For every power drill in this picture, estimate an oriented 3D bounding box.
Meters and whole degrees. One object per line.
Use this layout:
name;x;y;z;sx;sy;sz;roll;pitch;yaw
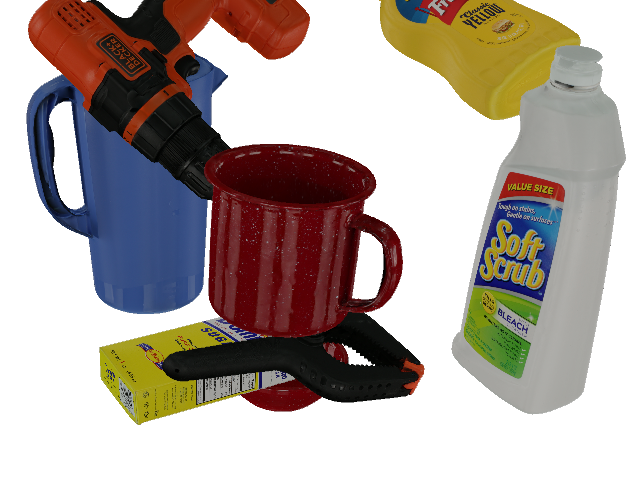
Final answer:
power drill;-0.088;-0.132;0.774;0.187;0.184;0.057;-45;0;-42

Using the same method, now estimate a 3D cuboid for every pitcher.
pitcher;-0.176;-0.055;1.008;0.149;0.243;0.144;9;27;13

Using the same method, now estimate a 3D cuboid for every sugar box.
sugar box;-0.121;0.122;1.067;0.175;0.048;0.093;-15;32;-28

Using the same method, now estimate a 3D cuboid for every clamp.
clamp;-0.020;0.087;0.879;0.210;0.036;0.164;25;42;3

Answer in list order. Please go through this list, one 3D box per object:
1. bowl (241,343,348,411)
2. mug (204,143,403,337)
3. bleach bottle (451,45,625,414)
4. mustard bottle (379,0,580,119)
bowl;-0.048;0.160;1.298;0.162;0.055;0.162;3;24;-1
mug;-0.009;0.003;0.584;0.117;0.081;0.093;17;26;23
bleach bottle;0.148;-0.010;0.717;0.068;0.251;0.103;-16;35;-28
mustard bottle;0.104;-0.173;0.840;0.096;0.058;0.192;-33;55;-20
